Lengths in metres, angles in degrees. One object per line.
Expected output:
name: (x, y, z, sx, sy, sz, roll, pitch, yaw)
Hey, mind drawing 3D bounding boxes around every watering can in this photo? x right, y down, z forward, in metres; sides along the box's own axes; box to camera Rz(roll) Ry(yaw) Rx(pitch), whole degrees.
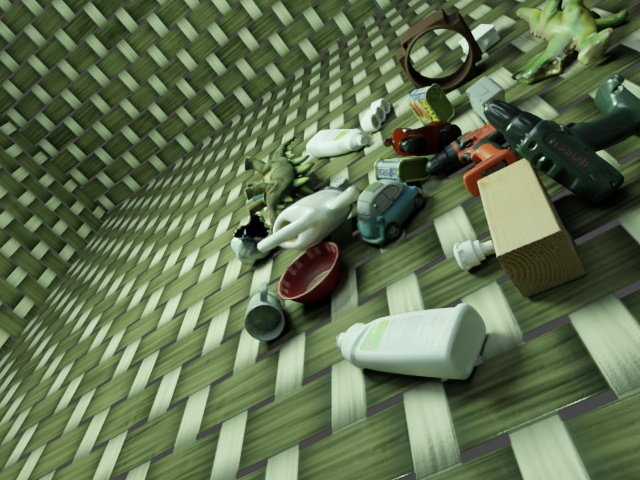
watering can: (0.004, -0.058, 1.157, 0.343, 0.104, 0.228, -28, 4, 39)

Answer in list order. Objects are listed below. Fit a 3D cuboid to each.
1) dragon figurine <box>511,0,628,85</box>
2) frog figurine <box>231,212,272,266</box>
dragon figurine: (0.535, -0.471, 1.206, 0.121, 0.243, 0.415, 41, 0, -24)
frog figurine: (-0.186, 0.014, 1.424, 0.122, 0.141, 0.156, 17, -39, -4)
